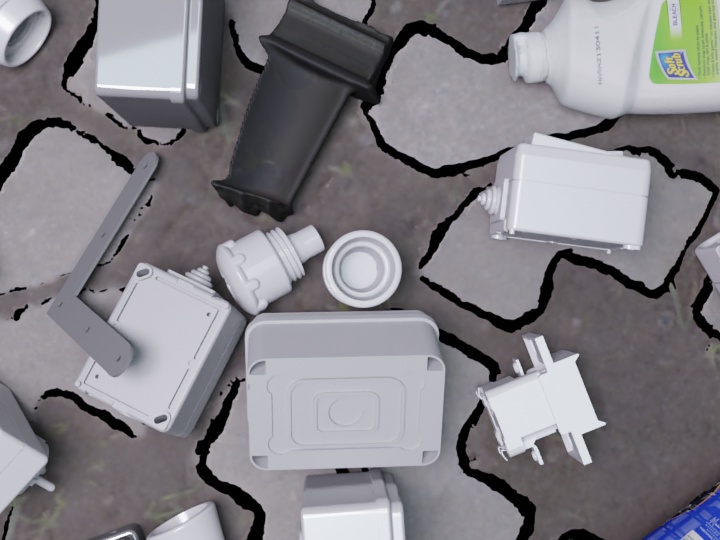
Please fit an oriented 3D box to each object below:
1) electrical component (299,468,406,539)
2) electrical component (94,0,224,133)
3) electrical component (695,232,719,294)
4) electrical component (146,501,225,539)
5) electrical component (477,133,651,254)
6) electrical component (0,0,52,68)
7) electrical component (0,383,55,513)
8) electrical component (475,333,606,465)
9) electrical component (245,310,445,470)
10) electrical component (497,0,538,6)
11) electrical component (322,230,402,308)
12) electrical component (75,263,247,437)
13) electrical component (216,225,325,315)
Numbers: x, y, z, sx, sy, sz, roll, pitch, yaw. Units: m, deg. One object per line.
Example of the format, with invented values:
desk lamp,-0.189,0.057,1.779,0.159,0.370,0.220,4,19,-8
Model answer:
electrical component,-0.003,0.176,0.613,0.056,0.109,0.108,-4,89,-2
electrical component,-0.112,-0.141,0.613,0.056,0.108,0.108,3,88,-2
electrical component,0.250,-0.001,0.642,0.054,0.095,0.059,-31,91,-4
electrical component,-0.095,0.172,0.638,0.045,0.045,0.055,-27,91,-4
electrical component,0.120,-0.047,0.650,0.096,0.062,0.061,7,88,-4
electrical component,-0.218,-0.153,0.637,0.055,0.048,0.066,37,86,5
electrical component,-0.207,0.106,0.622,0.047,0.083,0.075,-48,130,-4
electrical component,0.108,0.082,0.656,0.064,0.042,0.081,-21,90,-3
electrical component,-0.010,0.068,0.628,0.113,0.057,0.078,-1,116,-4
electrical component,0.124,-0.198,0.654,0.096,0.062,0.061,-1,89,-4
electrical component,0.000,0.000,0.644,0.045,0.055,0.045,0,89,-4
electrical component,-0.110,0.042,0.630,0.062,0.061,0.096,25,81,11
electrical component,-0.052,-0.005,0.646,0.062,0.048,0.048,-29,91,-11
